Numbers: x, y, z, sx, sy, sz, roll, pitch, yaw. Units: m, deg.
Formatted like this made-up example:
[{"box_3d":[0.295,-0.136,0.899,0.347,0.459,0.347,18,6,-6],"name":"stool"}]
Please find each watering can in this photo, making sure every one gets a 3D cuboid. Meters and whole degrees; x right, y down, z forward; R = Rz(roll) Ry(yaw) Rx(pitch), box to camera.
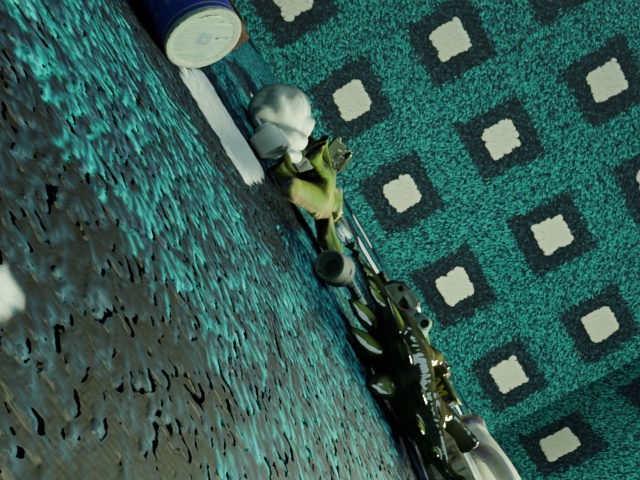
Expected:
[{"box_3d":[0.299,0.455,0.918,0.229,0.104,0.339,-119,-169,-49],"name":"watering can"}]

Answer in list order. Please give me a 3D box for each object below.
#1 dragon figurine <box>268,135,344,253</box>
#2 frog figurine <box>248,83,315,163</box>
[{"box_3d":[0.003,-0.046,0.916,0.417,0.122,0.240,-76,144,-67],"name":"dragon figurine"},{"box_3d":[-0.077,-0.239,1.049,0.137,0.120,0.163,16,42,-30],"name":"frog figurine"}]
